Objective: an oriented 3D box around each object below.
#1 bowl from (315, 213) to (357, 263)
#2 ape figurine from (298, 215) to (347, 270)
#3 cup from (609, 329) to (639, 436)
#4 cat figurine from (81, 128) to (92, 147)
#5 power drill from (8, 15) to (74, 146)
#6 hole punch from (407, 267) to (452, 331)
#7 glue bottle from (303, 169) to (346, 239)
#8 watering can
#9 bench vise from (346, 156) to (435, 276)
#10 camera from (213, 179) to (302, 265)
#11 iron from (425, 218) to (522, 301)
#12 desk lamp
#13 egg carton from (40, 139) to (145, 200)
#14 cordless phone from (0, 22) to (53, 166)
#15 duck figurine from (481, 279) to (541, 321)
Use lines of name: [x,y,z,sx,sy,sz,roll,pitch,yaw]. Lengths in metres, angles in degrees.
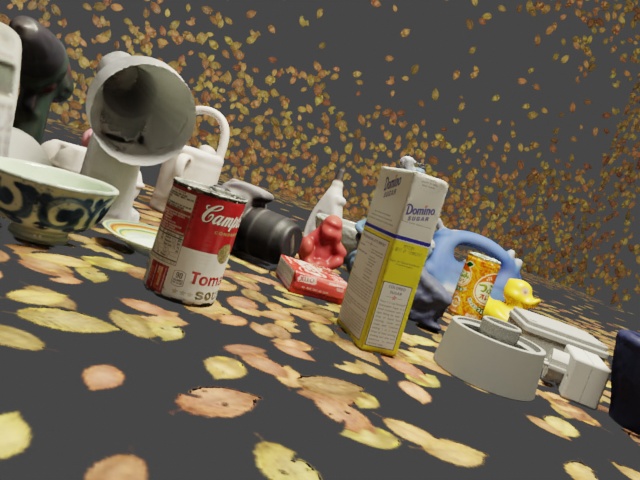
bowl: [0.061,0.007,1.130,0.167,0.075,0.167,18,6,-2]
ape figurine: [0.008,0.003,0.918,0.078,0.092,0.076,18,6,-2]
cup: [0.347,0.154,0.583,0.118,0.095,0.091,19,6,-1]
cat figurine: [-0.381,-0.155,1.032,0.067,0.118,0.128,22,7,30]
power drill: [-0.379,-0.171,0.747,0.076,0.208,0.229,17,6,-17]
hole punch: [0.131,0.061,0.775,0.101,0.091,0.109,19,6,2]
glue bottle: [0.022,-0.071,1.240,0.077,0.173,0.037,23,7,33]
watering can: [-0.221,-0.138,0.999,0.101,0.194,0.172,16,7,-23]
bench vise: [0.138,-0.029,0.996,0.121,0.220,0.208,21,6,21]
camera: [-0.100,-0.024,0.797,0.136,0.101,0.144,21,7,23]
iron: [0.308,0.056,1.120,0.258,0.141,0.118,18,6,-7]
desk lamp: [-0.254,-0.127,0.710,0.118,0.213,0.202,14,8,-39]
egg carton: [-0.352,-0.102,0.873,0.107,0.069,0.151,23,7,36]
cordless phone: [-0.324,-0.123,0.602,0.094,0.185,0.148,19,6,3]
duck figurine: [0.324,0.107,0.976,0.104,0.086,0.078,23,7,35]
